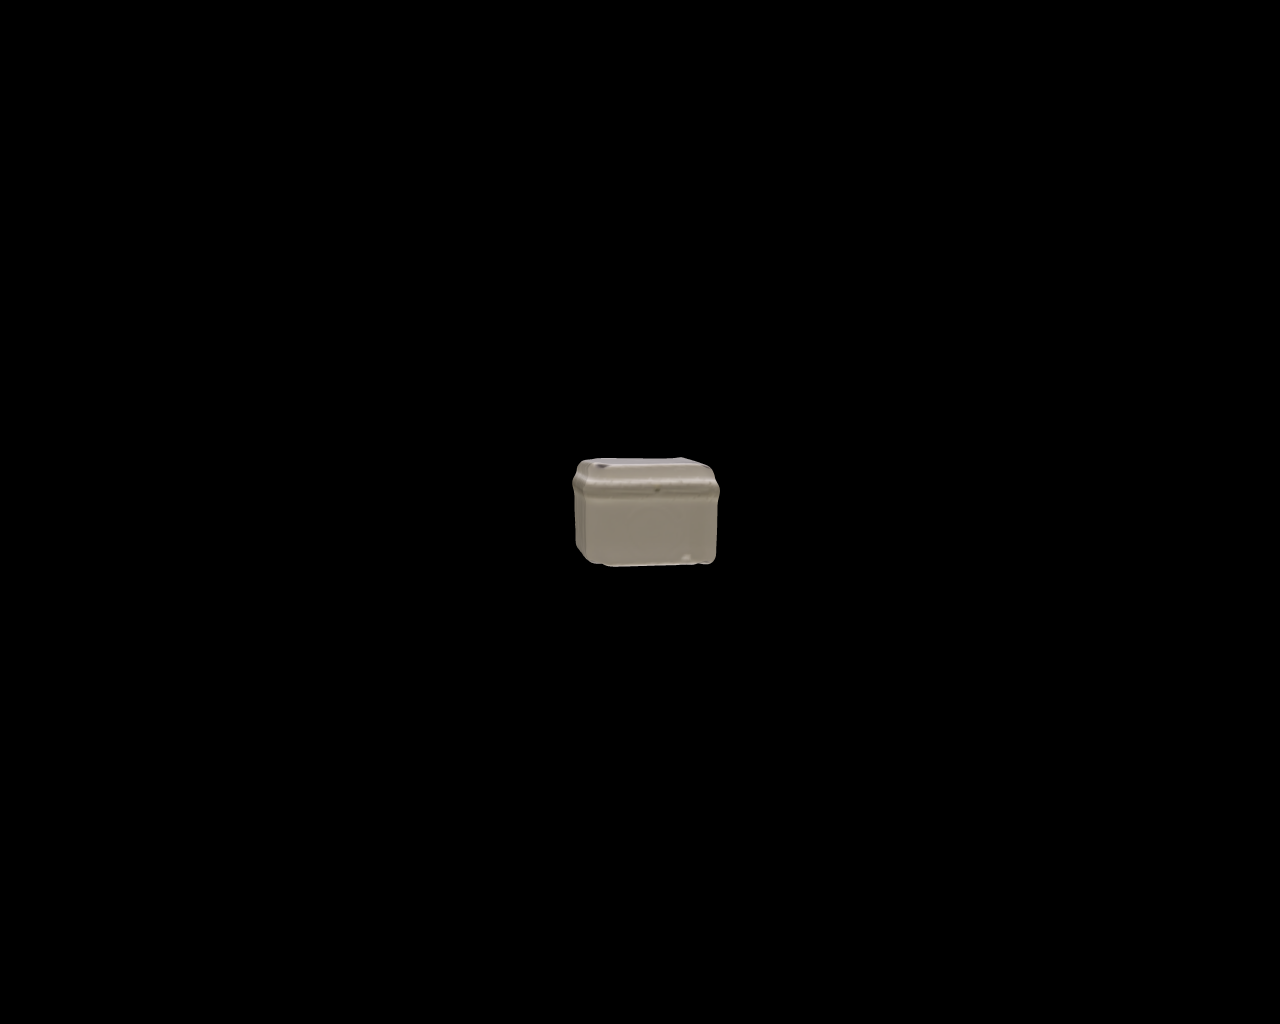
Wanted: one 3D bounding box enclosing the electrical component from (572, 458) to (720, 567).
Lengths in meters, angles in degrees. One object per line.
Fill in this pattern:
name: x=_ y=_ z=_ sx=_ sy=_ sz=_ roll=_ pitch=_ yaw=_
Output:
electrical component: x=0.001 y=-0.003 z=0.650 sx=0.078 sy=0.057 sz=0.113 roll=-1 pitch=5 yaw=-7
